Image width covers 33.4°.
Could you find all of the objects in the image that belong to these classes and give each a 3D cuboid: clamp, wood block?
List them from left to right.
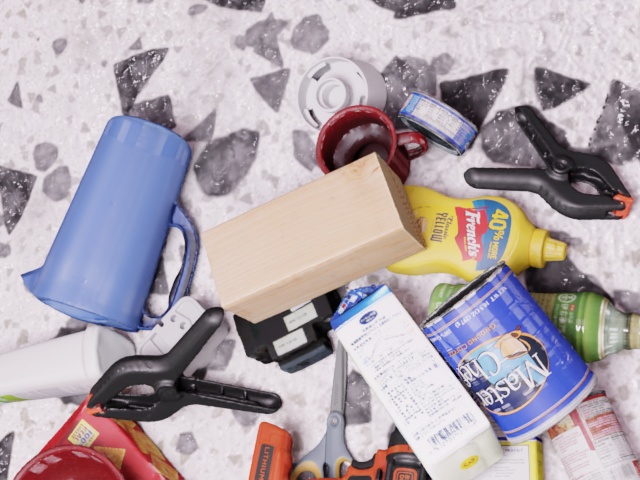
[{"bbox_3d":[-0.163,0.147,1.159,0.210,0.164,0.036,-11,39,10],"label":"clamp"},{"bbox_3d":[-0.007,0.001,1.118,0.206,0.090,0.091,-24,67,14],"label":"wood block"},{"bbox_3d":[0.240,-0.064,1.118,0.172,0.039,0.120,37,72,27],"label":"clamp"}]

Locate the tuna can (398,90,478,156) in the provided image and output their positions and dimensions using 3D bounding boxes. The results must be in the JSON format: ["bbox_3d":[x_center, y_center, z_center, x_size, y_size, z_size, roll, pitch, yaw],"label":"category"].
[{"bbox_3d":[0.128,-0.127,1.168,0.086,0.086,0.034,33,90,26],"label":"tuna can"}]

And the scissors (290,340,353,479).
[{"bbox_3d":[0.000,0.209,1.159,0.096,0.016,0.202,-15,69,11],"label":"scissors"}]

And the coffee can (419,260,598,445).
[{"bbox_3d":[0.177,0.105,1.004,0.103,0.102,0.140,-39,88,7],"label":"coffee can"}]

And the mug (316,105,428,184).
[{"bbox_3d":[0.063,-0.096,1.186,0.117,0.081,0.093,-15,70,17],"label":"mug"}]

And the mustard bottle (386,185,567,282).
[{"bbox_3d":[0.165,-0.001,1.132,0.192,0.058,0.096,9,73,23],"label":"mustard bottle"}]

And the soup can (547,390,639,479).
[{"bbox_3d":[0.265,0.205,1.028,0.068,0.068,0.102,-27,68,13],"label":"soup can"}]

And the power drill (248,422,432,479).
[{"bbox_3d":[0.025,0.232,1.094,0.188,0.057,0.184,1,55,16],"label":"power drill"}]

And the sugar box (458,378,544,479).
[{"bbox_3d":[0.176,0.227,1.071,0.093,0.048,0.176,-5,70,21],"label":"sugar box"}]

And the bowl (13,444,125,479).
[{"bbox_3d":[-0.258,0.301,1.135,0.162,0.055,0.162,-5,74,19],"label":"bowl"}]

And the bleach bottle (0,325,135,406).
[{"bbox_3d":[-0.350,0.160,1.265,0.251,0.102,0.068,-12,68,17],"label":"bleach bottle"}]

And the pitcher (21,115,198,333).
[{"bbox_3d":[-0.229,-0.015,1.265,0.145,0.149,0.243,8,74,41],"label":"pitcher"}]

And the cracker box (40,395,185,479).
[{"bbox_3d":[-0.235,0.305,1.196,0.164,0.072,0.214,-48,65,3],"label":"cracker box"}]
